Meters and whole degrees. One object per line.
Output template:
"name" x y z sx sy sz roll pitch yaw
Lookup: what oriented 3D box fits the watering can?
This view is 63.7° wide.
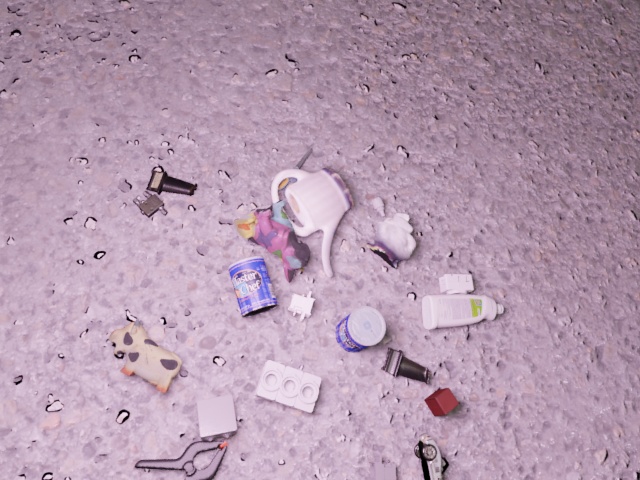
"watering can" 0.005 -0.077 1.522 0.226 0.102 0.350 -31 80 -20

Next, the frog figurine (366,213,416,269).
"frog figurine" 0.230 -0.015 1.546 0.138 0.120 0.161 32 75 21
